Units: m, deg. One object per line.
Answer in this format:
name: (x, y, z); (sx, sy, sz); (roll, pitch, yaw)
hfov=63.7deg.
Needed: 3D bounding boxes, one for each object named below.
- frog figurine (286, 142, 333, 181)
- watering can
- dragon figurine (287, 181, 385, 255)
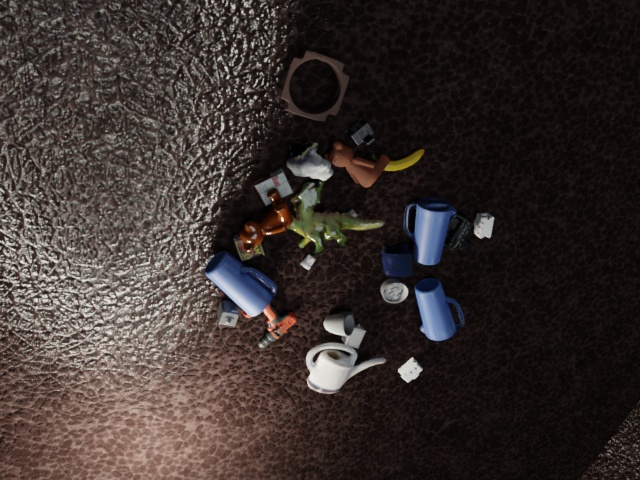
frog figurine: (-0.032, -0.244, 1.730); (0.137, 0.126, 0.156); (-12, 132, 26)
watering can: (0.090, 0.530, 2.109); (0.346, 0.106, 0.222); (19, 108, -23)
dragon figurine: (0.006, -0.091, 1.809); (0.410, 0.124, 0.239); (-20, 108, -2)
